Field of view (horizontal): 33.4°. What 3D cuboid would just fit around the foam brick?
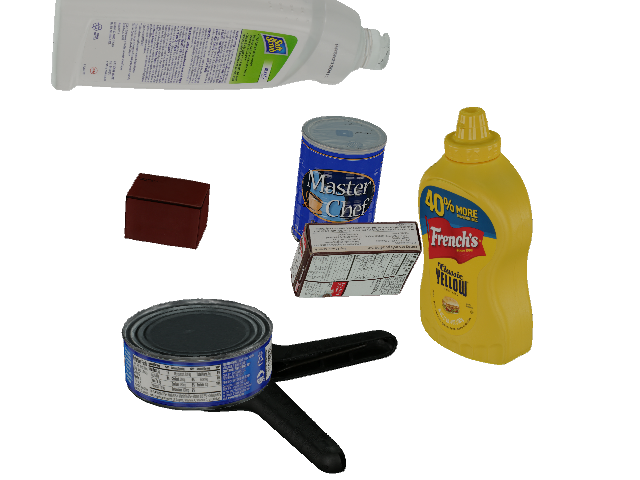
[{"bbox_3d":[-0.156,-0.031,1.091,0.078,0.051,0.053,9,31,3],"label":"foam brick"}]

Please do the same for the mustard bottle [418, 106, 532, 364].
[{"bbox_3d":[0.115,-0.007,0.804,0.058,0.192,0.096,-21,30,-32],"label":"mustard bottle"}]

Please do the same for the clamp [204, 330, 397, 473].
[{"bbox_3d":[-0.045,0.107,0.883,0.210,0.036,0.164,14,34,21],"label":"clamp"}]

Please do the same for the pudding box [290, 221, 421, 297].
[{"bbox_3d":[0.033,0.019,1.036,0.113,0.039,0.090,-3,-31,-14],"label":"pudding box"}]

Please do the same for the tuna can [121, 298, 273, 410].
[{"bbox_3d":[-0.070,0.064,0.612,0.086,0.034,0.086,0,18,0],"label":"tuna can"}]

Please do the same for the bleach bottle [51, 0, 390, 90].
[{"bbox_3d":[-0.073,-0.152,0.810,0.250,0.068,0.103,4,-33,-14],"label":"bleach bottle"}]

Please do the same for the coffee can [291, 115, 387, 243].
[{"bbox_3d":[0.021,-0.069,1.306,0.102,0.140,0.103,5,28,-3],"label":"coffee can"}]
